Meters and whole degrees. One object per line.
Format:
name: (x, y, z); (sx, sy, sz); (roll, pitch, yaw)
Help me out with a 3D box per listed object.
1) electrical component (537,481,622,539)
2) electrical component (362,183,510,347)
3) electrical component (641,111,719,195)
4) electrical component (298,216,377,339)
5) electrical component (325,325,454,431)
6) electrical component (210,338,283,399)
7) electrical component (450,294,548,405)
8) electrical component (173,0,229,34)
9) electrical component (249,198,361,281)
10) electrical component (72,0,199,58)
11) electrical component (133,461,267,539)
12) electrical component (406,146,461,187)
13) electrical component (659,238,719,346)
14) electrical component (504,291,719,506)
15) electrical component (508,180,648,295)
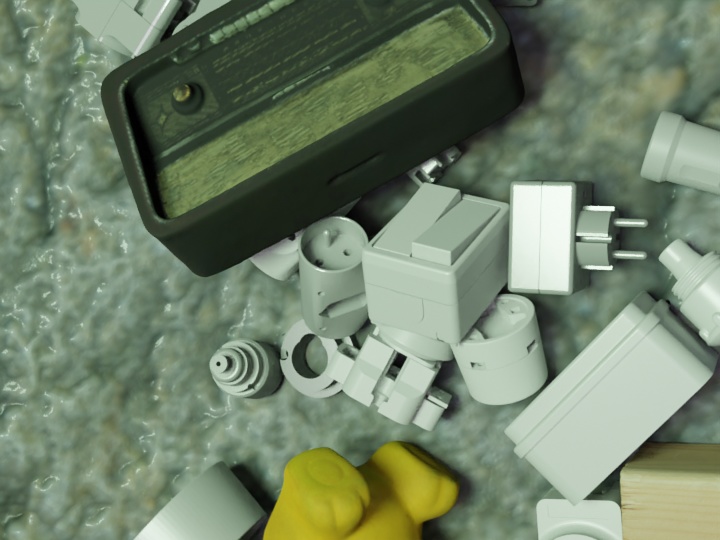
electrical component: (0.137, 0.177, 0.644); (0.050, 0.056, 0.089); (-3, 92, 23)
electrical component: (0.051, -0.011, 0.648); (0.062, 0.096, 0.061); (15, 131, 29)
electrical component: (0.189, -0.066, 0.615); (0.046, 0.040, 0.040); (19, 101, 15)
electrical component: (0.000, 0.000, 0.687); (0.079, 0.077, 0.043); (-19, 57, -14)
electrical component: (0.026, 0.057, 0.682); (0.078, 0.058, 0.057); (28, 104, 6)
electrical component: (-0.080, 0.065, 0.721); (0.040, 0.078, 0.040); (-2, 81, 15)
electrical component: (0.084, 0.049, 0.653); (0.055, 0.055, 0.047); (-8, 117, 24)
electrical component: (-0.101, -0.147, 0.714); (0.052, 0.074, 0.138); (31, 105, 18)
electrical component: (-0.045, -0.031, 0.695); (0.043, 0.079, 0.077); (44, 109, 5)
electrical component: (-0.161, -0.186, 0.750); (0.089, 0.050, 0.055); (41, 108, 16)
electrical component: (-0.110, 0.189, 0.726); (0.060, 0.108, 0.108); (42, 108, 9)
electrical component: (0.036, -0.079, 0.680); (0.046, 0.040, 0.040); (47, 109, 7)
electrical component: (0.199, 0.009, 0.613); (0.048, 0.048, 0.062); (-49, 69, 18)
electrical component: (0.145, 0.072, 0.622); (0.057, 0.078, 0.113); (45, 109, 11)
electrical component: (0.131, -0.020, 0.637); (0.077, 0.047, 0.065); (3, 96, 24)
